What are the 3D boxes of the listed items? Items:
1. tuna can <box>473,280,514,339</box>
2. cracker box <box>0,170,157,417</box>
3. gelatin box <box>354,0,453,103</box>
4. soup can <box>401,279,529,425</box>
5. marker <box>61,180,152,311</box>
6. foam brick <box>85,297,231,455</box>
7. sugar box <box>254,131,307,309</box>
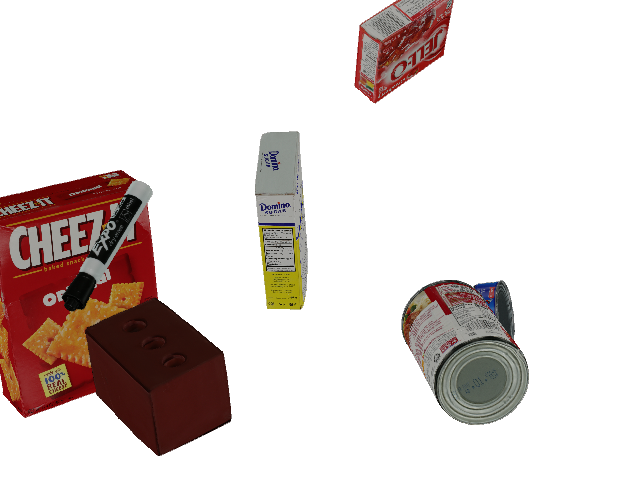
[{"bbox_3d":[0.207,0.092,1.281,0.034,0.086,0.086,-7,-3,22],"label":"tuna can"},{"bbox_3d":[-0.251,0.053,1.089,0.163,0.214,0.072,-17,27,-32],"label":"cracker box"},{"bbox_3d":[0.071,-0.167,0.897,0.089,0.030,0.073,-36,-26,-24],"label":"gelatin box"},{"bbox_3d":[0.102,0.078,0.763,0.068,0.068,0.102,0,20,-9],"label":"soup can"},{"bbox_3d":[-0.162,0.004,0.813,0.020,0.121,0.020,17,-34,12],"label":"marker"},{"bbox_3d":[-0.097,0.080,0.638,0.052,0.051,0.078,-24,38,-33],"label":"foam brick"},{"bbox_3d":[-0.040,-0.018,1.104,0.048,0.093,0.176,-1,-44,4],"label":"sugar box"}]
